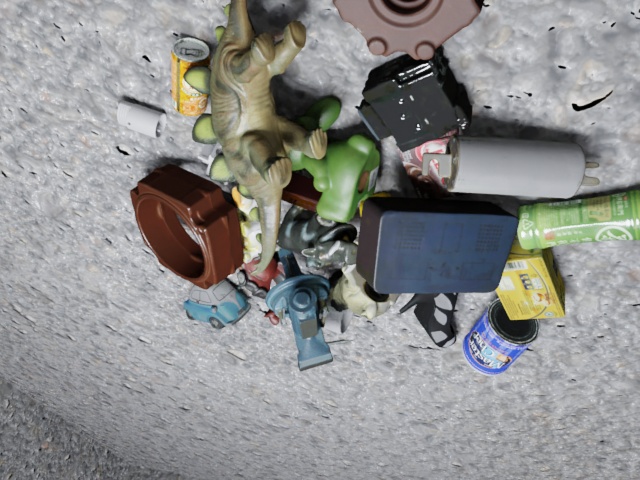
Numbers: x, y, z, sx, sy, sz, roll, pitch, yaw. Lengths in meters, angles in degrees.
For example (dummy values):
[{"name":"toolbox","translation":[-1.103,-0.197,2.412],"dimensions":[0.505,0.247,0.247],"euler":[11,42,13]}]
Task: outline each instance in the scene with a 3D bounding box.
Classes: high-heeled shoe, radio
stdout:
[{"name":"high-heeled shoe","translation":[0.255,0.129,1.069],"dimensions":[0.145,0.086,0.248],"euler":[-41,138,15]},{"name":"radio","translation":[0.173,0.009,0.808],"dimensions":[0.230,0.073,0.131],"euler":[1,110,-18]}]

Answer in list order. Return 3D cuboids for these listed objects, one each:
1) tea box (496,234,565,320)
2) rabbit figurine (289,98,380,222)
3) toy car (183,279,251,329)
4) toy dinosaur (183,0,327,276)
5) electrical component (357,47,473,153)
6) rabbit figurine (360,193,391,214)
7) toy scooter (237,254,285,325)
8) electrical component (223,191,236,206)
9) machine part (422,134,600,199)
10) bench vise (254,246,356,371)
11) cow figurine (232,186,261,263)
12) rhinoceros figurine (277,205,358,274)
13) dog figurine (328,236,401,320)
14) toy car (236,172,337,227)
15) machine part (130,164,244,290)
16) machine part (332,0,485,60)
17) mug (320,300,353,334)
[{"name":"tea box","translation":[0.352,0.062,0.918],"dimensions":[0.098,0.068,0.169],"euler":[-8,136,31]},{"name":"rabbit figurine","translation":[-0.006,-0.125,0.811],"dimensions":[0.170,0.121,0.158],"euler":[23,141,19]},{"name":"toy car","translation":[-0.247,0.134,1.254],"dimensions":[0.162,0.109,0.102],"euler":[10,120,30]},{"name":"toy dinosaur","translation":[-0.091,-0.141,0.747],"dimensions":[0.199,0.105,0.470],"euler":[19,122,44]},{"name":"electrical component","translation":[0.122,-0.185,0.724],"dimensions":[0.134,0.058,0.114],"euler":[-17,128,37]},{"name":"rabbit figurine","translation":[0.160,0.004,0.898],"dimensions":[0.173,0.122,0.162],"euler":[-13,128,9]},{"name":"toy scooter","translation":[-0.104,0.095,1.103],"dimensions":[0.183,0.135,0.075],"euler":[38,140,-21]},{"name":"electrical component","translation":[-0.206,-0.048,1.041],"dimensions":[0.075,0.048,0.119],"euler":[22,143,-1]},{"name":"machine part","translation":[0.258,-0.099,0.724],"dimensions":[0.243,0.079,0.079],"euler":[4,142,-2]},{"name":"bench vise","translation":[-0.036,0.111,1.005],"dimensions":[0.129,0.241,0.223],"euler":[-21,147,3]},{"name":"cow figurine","translation":[-0.114,-0.041,0.985],"dimensions":[0.068,0.098,0.167],"euler":[49,150,30]},{"name":"rhinoceros figurine","translation":[-0.002,-0.003,0.933],"dimensions":[0.191,0.112,0.073],"euler":[15,149,44]},{"name":"dog figurine","translation":[0.069,0.110,1.024],"dimensions":[0.121,0.172,0.190],"euler":[30,136,-2]},{"name":"toy car","translation":[-0.045,-0.084,0.893],"dimensions":[0.202,0.089,0.053],"euler":[18,147,3]},{"name":"machine part","translation":[-0.242,-0.021,0.974],"dimensions":[0.201,0.087,0.201],"euler":[25,135,27]},{"name":"machine part","translation":[0.099,-0.291,0.604],"dimensions":[0.179,0.056,0.179],"euler":[12,140,10]},{"name":"mug","translation":[0.014,0.155,1.180],"dimensions":[0.107,0.081,0.109],"euler":[18,149,19]}]
